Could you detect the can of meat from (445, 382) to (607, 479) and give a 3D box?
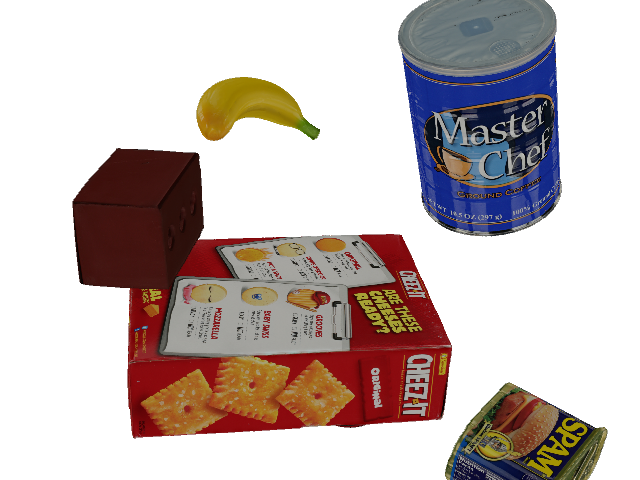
[{"bbox_3d":[0.156,0.163,0.810,0.084,0.057,0.101,27,40,27],"label":"can of meat"}]

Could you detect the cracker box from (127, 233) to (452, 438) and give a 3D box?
[{"bbox_3d":[-0.030,0.064,0.773,0.213,0.072,0.164,-1,29,-8],"label":"cracker box"}]

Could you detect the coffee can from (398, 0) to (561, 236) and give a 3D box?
[{"bbox_3d":[0.113,-0.089,0.739,0.103,0.140,0.103,-8,40,6],"label":"coffee can"}]

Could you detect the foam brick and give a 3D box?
[{"bbox_3d":[-0.102,-0.014,0.608,0.051,0.053,0.078,5,29,8],"label":"foam brick"}]

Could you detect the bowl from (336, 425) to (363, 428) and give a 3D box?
[{"bbox_3d":[0.016,0.100,1.045,0.162,0.162,0.055,0,-12,41],"label":"bowl"}]

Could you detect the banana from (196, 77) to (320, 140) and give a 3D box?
[{"bbox_3d":[-0.064,-0.120,0.962,0.070,0.037,0.197,37,22,19],"label":"banana"}]
